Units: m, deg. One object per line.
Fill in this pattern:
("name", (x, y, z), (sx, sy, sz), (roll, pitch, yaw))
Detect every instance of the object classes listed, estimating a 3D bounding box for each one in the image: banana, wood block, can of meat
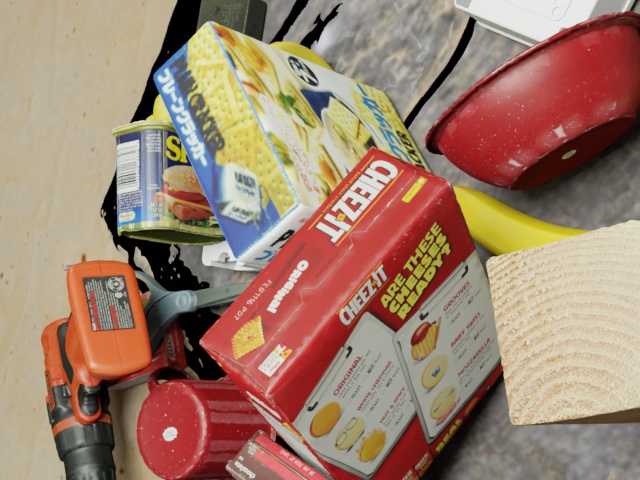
("banana", (0.169, -0.004, 0.734), (0.198, 0.037, 0.069), (2, 94, 45))
("wood block", (0.187, 0.055, 0.610), (0.090, 0.205, 0.091), (-17, 73, 34))
("can of meat", (-0.116, -0.043, 0.847), (0.058, 0.101, 0.084), (-8, 79, 35))

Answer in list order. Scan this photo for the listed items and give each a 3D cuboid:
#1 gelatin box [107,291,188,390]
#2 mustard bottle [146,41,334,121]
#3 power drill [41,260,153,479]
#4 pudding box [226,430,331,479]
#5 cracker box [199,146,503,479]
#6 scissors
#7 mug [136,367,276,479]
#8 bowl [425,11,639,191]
("gelatin box", (-0.167, 0.092, 0.979), (0.089, 0.030, 0.073), (-22, 70, 32))
("mustard bottle", (-0.084, -0.109, 0.909), (0.192, 0.096, 0.058), (-16, 74, 34))
("power drill", (-0.190, 0.118, 0.893), (0.188, 0.057, 0.184), (-56, 46, 49))
("pudding box", (0.000, 0.182, 0.694), (0.039, 0.113, 0.090), (-48, 39, -14))
("cracker box", (0.036, 0.070, 0.687), (0.072, 0.213, 0.164), (30, 72, 37))
("scissors", (-0.122, 0.072, 0.922), (0.202, 0.016, 0.096), (7, 88, 36))
("mug", (-0.103, 0.149, 0.890), (0.093, 0.081, 0.117), (-51, 57, 19))
("bowl", (0.151, -0.079, 0.695), (0.162, 0.161, 0.055), (-34, 75, 28))
